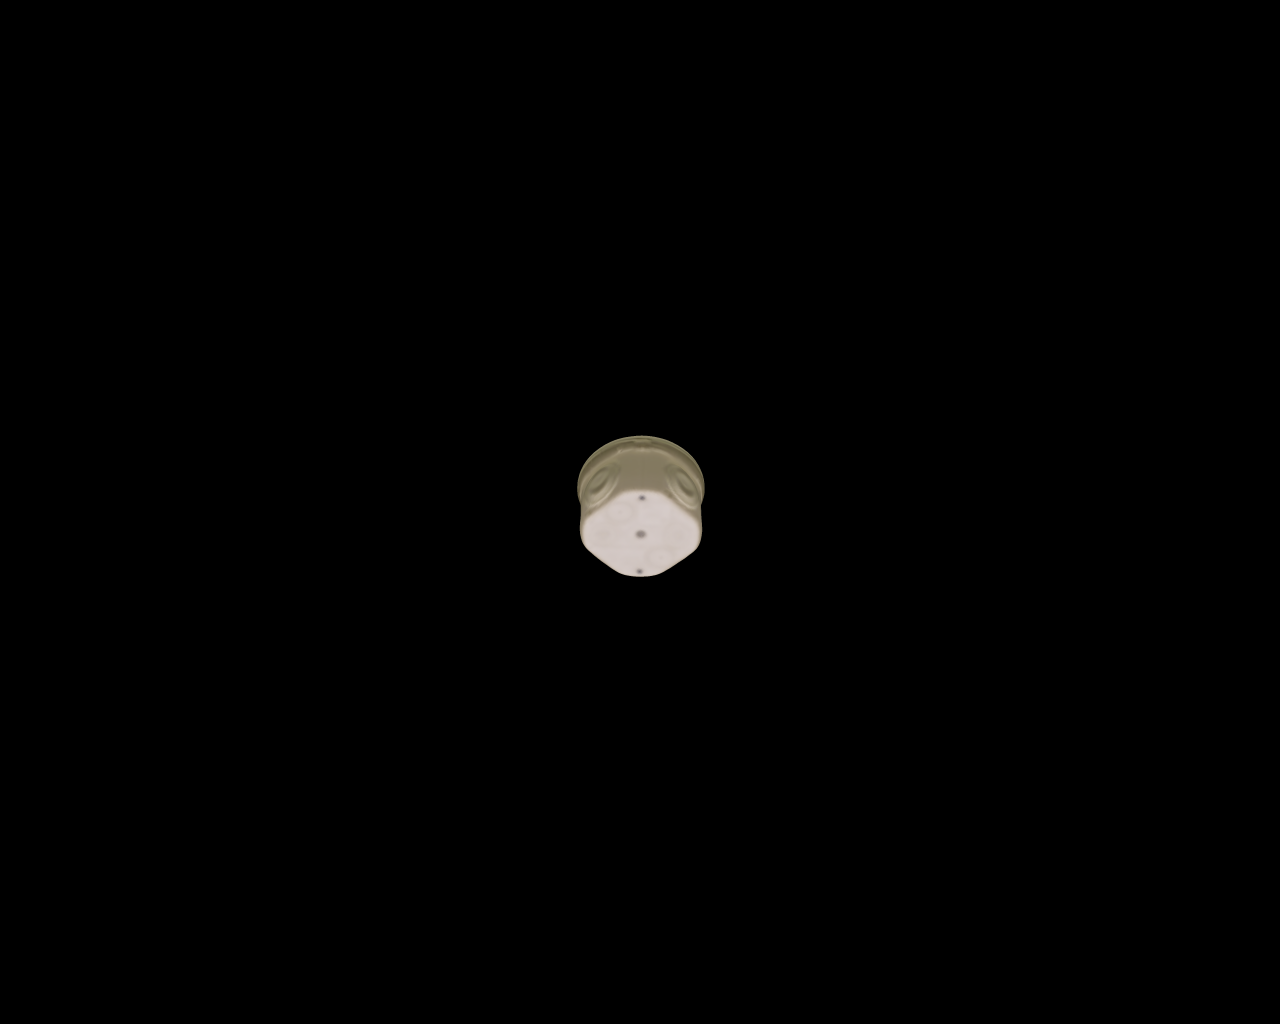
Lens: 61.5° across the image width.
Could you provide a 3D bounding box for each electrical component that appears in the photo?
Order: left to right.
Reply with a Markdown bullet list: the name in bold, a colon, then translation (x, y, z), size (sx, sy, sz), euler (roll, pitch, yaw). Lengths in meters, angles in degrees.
- **electrical component**: translation (0.001, -0.003, 0.650), size (0.080, 0.080, 0.051), euler (0, 41, 0)
